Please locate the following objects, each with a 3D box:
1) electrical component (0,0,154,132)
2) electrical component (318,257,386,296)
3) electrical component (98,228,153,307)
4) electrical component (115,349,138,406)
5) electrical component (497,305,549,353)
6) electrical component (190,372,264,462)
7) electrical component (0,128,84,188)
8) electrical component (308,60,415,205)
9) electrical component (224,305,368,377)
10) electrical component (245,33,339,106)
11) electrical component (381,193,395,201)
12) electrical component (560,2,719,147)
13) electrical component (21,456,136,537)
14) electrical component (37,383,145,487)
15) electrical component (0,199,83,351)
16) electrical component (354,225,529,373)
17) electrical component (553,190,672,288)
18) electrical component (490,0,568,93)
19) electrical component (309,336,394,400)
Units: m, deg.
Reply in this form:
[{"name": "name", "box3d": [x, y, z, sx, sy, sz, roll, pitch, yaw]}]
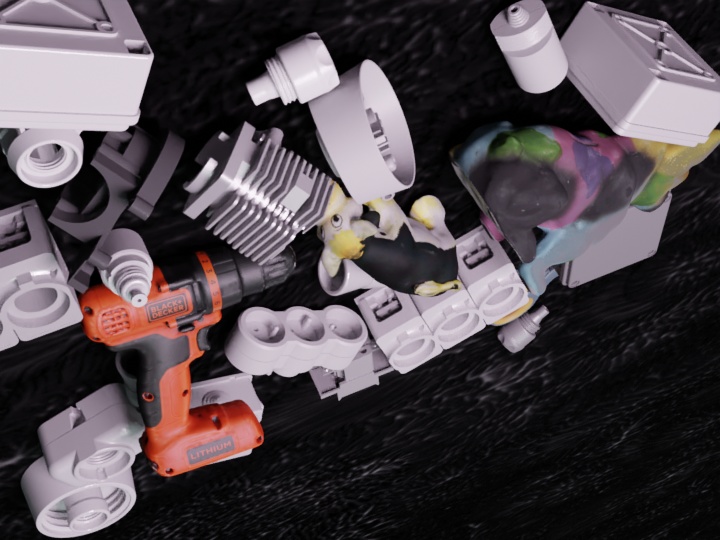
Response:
[{"name": "electrical component", "box3d": [-0.186, -0.133, 0.607, 0.109, 0.108, 0.056, -3, 137, -33]}, {"name": "electrical component", "box3d": [0.000, 0.000, 0.980, 0.065, 0.044, 0.044, -2, 139, -40]}, {"name": "electrical component", "box3d": [-0.179, 0.001, 0.826, 0.040, 0.078, 0.040, -14, 130, -18]}, {"name": "electrical component", "box3d": [-0.196, 0.095, 0.970, 0.044, 0.044, 0.065, -16, 150, -17]}, {"name": "electrical component", "box3d": [0.184, 0.062, 1.200, 0.061, 0.035, 0.035, -42, 144, 17]}, {"name": "electrical component", "box3d": [-0.149, 0.153, 1.074, 0.100, 0.048, 0.099, -10, 143, -24]}, {"name": "electrical component", "box3d": [-0.208, -0.087, 0.700, 0.066, 0.055, 0.048, -42, 144, 21]}, {"name": "electrical component", "box3d": [0.004, -0.100, 0.799, 0.064, 0.099, 0.099, -25, 147, 7]}, {"name": "electrical component", "box3d": [-0.066, 0.077, 1.025, 0.138, 0.052, 0.073, 0, 138, -35]}, {"name": "electrical component", "box3d": [-0.049, -0.137, 0.758, 0.062, 0.043, 0.043, -25, 147, 0]}, {"name": "electrical component", "box3d": [0.011, -0.080, 0.859, 0.035, 0.061, 0.035, -18, 145, -13]}, {"name": "electrical component", "box3d": [0.229, -0.157, 0.868, 0.109, 0.108, 0.056, 2, 134, -37]}, {"name": "electrical component", "box3d": [-0.275, 0.224, 1.068, 0.108, 0.060, 0.108, -19, 146, -13]}, {"name": "electrical component", "box3d": [-0.245, 0.157, 1.001, 0.095, 0.059, 0.053, -31, 147, 5]}, {"name": "electrical component", "box3d": [-0.290, 0.022, 0.784, 0.150, 0.061, 0.089, -21, 146, -11]}, {"name": "electrical component", "box3d": [0.084, 0.033, 1.065, 0.150, 0.061, 0.089, -30, 147, 4]}, {"name": "electrical component", "box3d": [0.245, -0.048, 1.074, 0.109, 0.056, 0.108, -21, 146, -10]}, {"name": "electrical component", "box3d": [0.130, -0.177, 0.830, 0.043, 0.043, 0.081, -33, 147, 8]}, {"name": "electrical component", "box3d": [-0.011, 0.092, 1.096, 0.081, 0.042, 0.063, -21, 143, -11]}]
